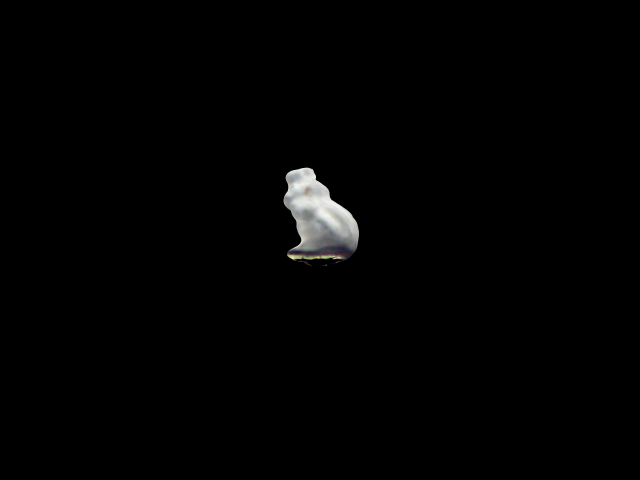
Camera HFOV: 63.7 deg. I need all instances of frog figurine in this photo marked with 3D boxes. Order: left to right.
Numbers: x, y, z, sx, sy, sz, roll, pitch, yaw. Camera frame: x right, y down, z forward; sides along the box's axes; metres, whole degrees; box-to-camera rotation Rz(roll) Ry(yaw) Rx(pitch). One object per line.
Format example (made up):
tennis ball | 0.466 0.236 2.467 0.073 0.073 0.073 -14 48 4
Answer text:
frog figurine | 0.003 -0.043 0.850 0.122 0.161 0.137 -10 -15 42
